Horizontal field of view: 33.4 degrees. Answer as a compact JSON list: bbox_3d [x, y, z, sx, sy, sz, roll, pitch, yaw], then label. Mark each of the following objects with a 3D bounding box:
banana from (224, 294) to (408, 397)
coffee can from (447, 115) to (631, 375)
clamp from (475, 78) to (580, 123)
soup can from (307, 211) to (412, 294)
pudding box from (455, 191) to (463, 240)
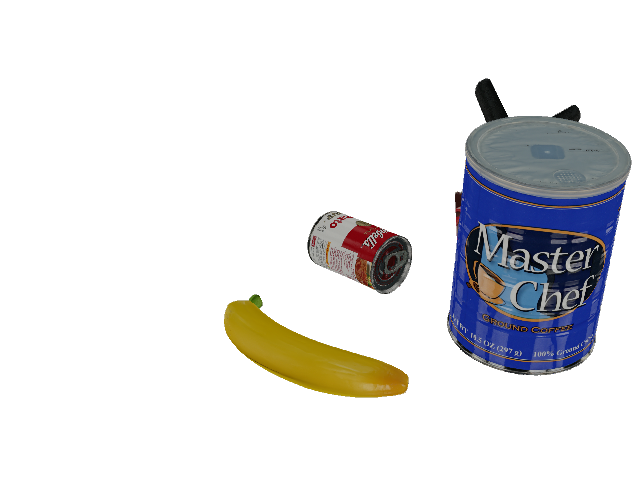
[{"bbox_3d":[-0.020,0.083,0.848,0.069,0.037,0.198,-25,34,-33],"label":"banana"},{"bbox_3d":[0.141,0.002,0.704,0.103,0.140,0.103,1,32,-1],"label":"coffee can"},{"bbox_3d":[0.205,-0.113,1.169,0.120,0.039,0.171,21,49,17],"label":"clamp"},{"bbox_3d":[0.044,0.012,1.208,0.102,0.068,0.068,23,15,39],"label":"soup can"},{"bbox_3d":[0.167,0.006,0.966,0.039,0.090,0.114,-14,19,-26],"label":"pudding box"}]
